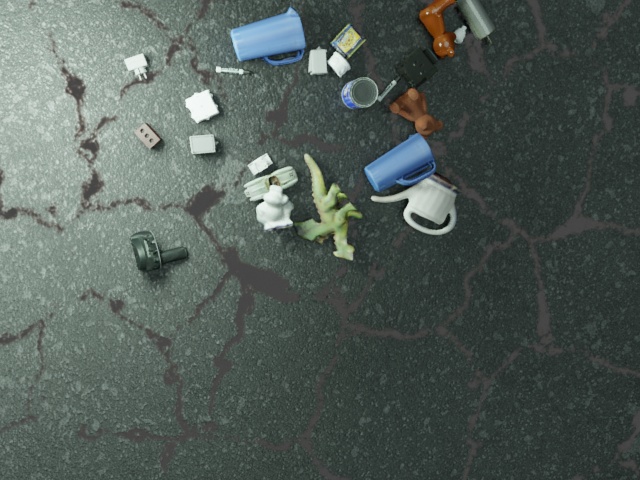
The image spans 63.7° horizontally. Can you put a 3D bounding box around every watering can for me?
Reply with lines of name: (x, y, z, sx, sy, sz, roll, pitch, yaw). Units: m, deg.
watering can: (0.382, -0.158, 1.944, 0.346, 0.105, 0.224, 26, 94, -13)

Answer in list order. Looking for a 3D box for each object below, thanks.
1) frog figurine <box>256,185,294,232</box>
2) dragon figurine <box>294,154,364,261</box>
frog figurine: (-0.166, -0.121, 1.861, 0.137, 0.124, 0.158, -7, 103, 10)
dragon figurine: (0.006, -0.096, 1.909, 0.241, 0.123, 0.409, -41, 94, 9)
